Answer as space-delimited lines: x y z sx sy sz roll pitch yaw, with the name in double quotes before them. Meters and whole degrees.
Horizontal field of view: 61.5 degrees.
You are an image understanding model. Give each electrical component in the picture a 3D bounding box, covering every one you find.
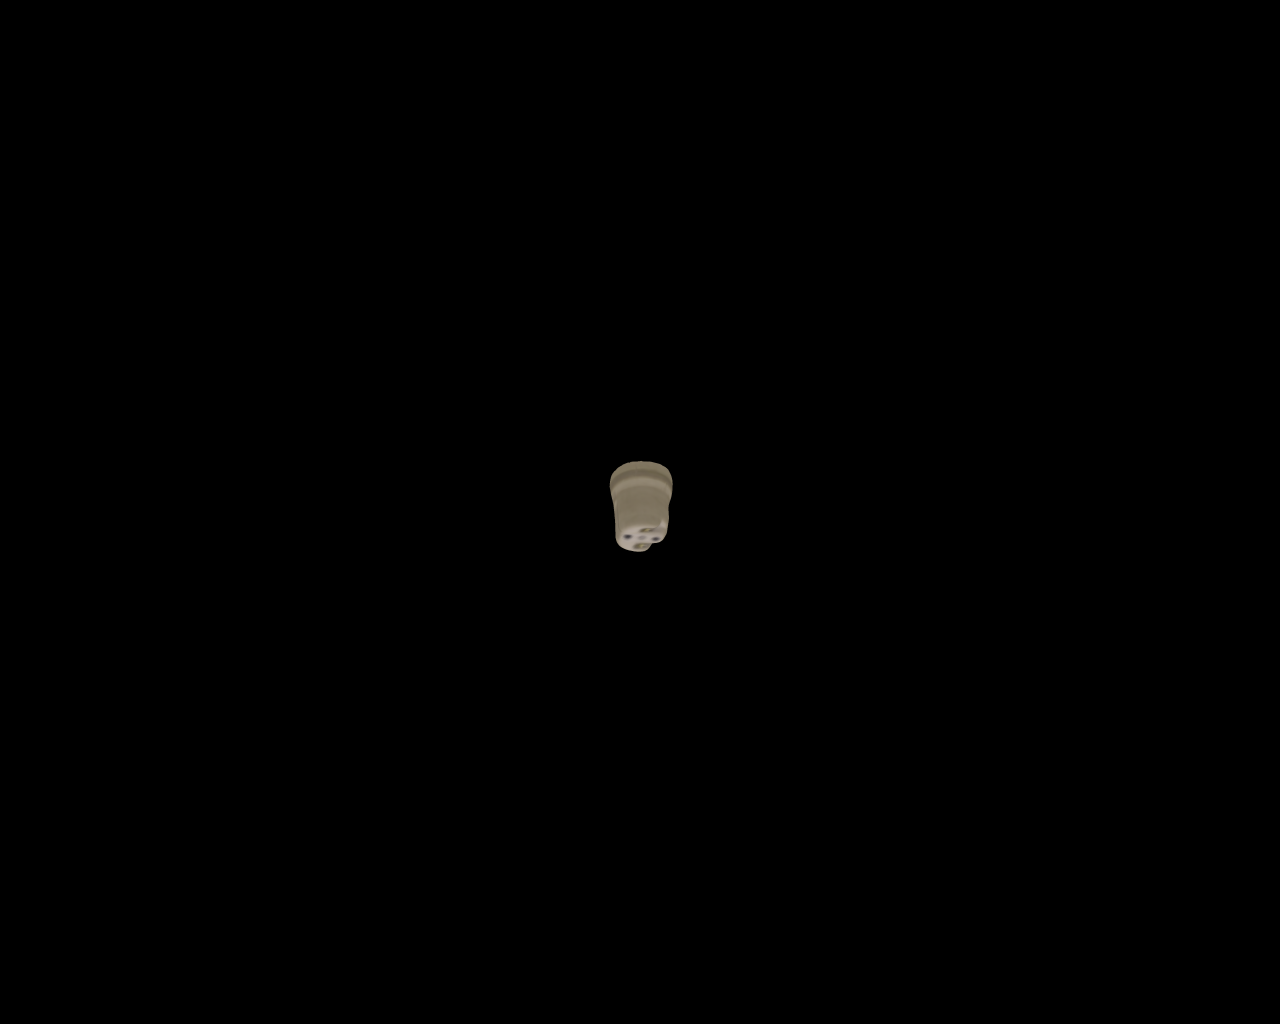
"electrical component" 0.001 -0.003 0.650 0.040 0.046 0.040 0 -35 0
